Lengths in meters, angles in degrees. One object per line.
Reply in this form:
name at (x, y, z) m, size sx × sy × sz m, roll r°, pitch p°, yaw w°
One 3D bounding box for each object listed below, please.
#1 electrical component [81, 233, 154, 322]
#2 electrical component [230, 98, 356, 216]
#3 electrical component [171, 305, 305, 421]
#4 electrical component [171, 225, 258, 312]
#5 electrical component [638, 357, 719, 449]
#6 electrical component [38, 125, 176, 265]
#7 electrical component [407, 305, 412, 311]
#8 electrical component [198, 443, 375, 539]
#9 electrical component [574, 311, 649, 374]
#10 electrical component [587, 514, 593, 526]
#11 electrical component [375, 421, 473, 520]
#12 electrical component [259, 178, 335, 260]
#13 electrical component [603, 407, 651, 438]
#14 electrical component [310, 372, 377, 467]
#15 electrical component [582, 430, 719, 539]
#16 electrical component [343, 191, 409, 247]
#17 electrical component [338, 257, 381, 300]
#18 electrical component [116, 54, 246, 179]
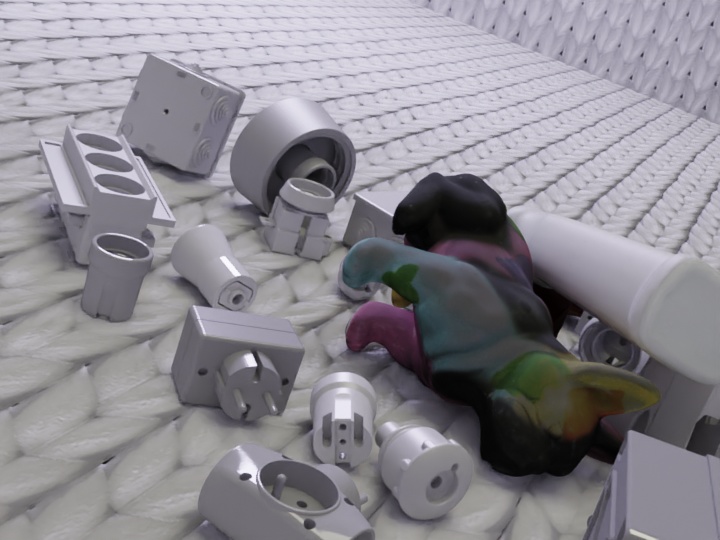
electrical component at (-0.159, 0.005, 0.695) m, size 0.040 × 0.046 × 0.040 m, roll 17°, pitch 21°, yaw -7°
electrical component at (-0.054, -0.090, 0.952) m, size 0.108 × 0.108 × 0.060 m, roll 0°, pitch 34°, yaw -42°
electrical component at (-0.068, 0.062, 0.631) m, size 0.066 × 0.047 × 0.076 m, roll 10°, pitch 23°, yaw -25°
electrical component at (-0.101, 0.003, 0.763) m, size 0.044 × 0.044 × 0.065 m, roll 2°, pitch 32°, yaw -39°
electrical component at (0.243, 0.080, 0.797) m, size 0.061 × 0.096 × 0.062 m, roll 32°, pitch 24°, yaw 30°
electrical component at (-0.191, -0.053, 0.789) m, size 0.079 × 0.063 × 0.121 m, roll 8°, pitch 23°, yaw -28°
electrical component at (0.057, 0.004, 0.880) m, size 0.045 × 0.055 × 0.045 m, roll 17°, pitch 21°, yaw -7°
electrical component at (-0.026, 0.119, 0.531) m, size 0.077 × 0.044 × 0.079 m, roll 30°, pitch 23°, yaw 26°
electrical component at (0.211, 0.061, 0.875) m, size 0.078 × 0.058 × 0.057 m, roll 29°, pitch 19°, yaw 22°
electrical component at (0.165, 0.147, 0.639) m, size 0.078 × 0.040 × 0.040 m, roll 2°, pitch 27°, yaw -38°
electrical component at (0.031, 0.108, 0.612) m, size 0.048 × 0.048 × 0.062 m, roll 6°, pitch 18°, yaw -32°
electrical component at (-0.050, -0.044, 0.905) m, size 0.066 × 0.055 × 0.048 m, roll 11°, pitch 22°, yaw -22°
electrical component at (0.165, 0.100, 0.758) m, size 0.065 × 0.044 × 0.044 m, roll 26°, pitch 21°, yaw 29°
electrical component at (-0.010, 0.088, 0.631) m, size 0.040 × 0.040 × 0.046 m, roll 16°, pitch 26°, yaw -9°
electrical component at (0.133, 0.149, 0.508) m, size 0.056 × 0.108 × 0.108 m, roll 20°, pitch 20°, yaw 8°
electrical component at (0.045, -0.031, 0.966) m, size 0.100 × 0.048 × 0.100 m, roll 33°, pitch 24°, yaw 32°
electrical component at (0.000, 0.000, 0.869) m, size 0.035 × 0.035 × 0.061 m, roll 18°, pitch 19°, yaw -5°
electrical component at (-0.167, -0.143, 0.990) m, size 0.100 × 0.099 × 0.048 m, roll 27°, pitch 9°, yaw 19°
